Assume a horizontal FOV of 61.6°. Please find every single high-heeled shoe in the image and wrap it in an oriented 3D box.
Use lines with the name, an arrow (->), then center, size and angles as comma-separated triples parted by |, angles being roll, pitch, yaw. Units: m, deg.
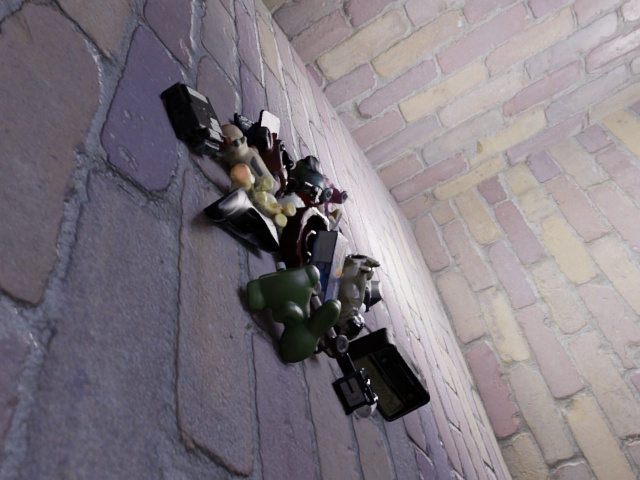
high-heeled shoe -> -0.139, -0.020, 1.017 | 0.145, 0.086, 0.249 | 58, 9, -5

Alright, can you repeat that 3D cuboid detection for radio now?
radio -> 0.167, 0.329, 1.318 | 0.229, 0.131, 0.073 | 55, 15, -24

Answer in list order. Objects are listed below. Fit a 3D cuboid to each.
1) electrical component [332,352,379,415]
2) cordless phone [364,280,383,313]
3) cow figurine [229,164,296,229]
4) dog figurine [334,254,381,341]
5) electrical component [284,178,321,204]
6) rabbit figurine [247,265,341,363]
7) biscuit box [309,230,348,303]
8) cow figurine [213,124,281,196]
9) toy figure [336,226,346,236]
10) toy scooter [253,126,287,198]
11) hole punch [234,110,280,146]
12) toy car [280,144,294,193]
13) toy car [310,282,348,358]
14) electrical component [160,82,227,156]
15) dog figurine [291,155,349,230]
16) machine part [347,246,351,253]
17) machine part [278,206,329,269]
electrical component -> 0.069, 0.304, 1.153 | 0.119, 0.075, 0.047 | 68, 15, 9
cordless phone -> 0.097, 0.116, 1.605 | 0.184, 0.089, 0.147 | 46, 19, -14
cow figurine -> -0.141, -0.090, 1.149 | 0.167, 0.098, 0.068 | 47, 52, -23
dog figurine -> 0.079, 0.140, 1.348 | 0.172, 0.121, 0.190 | -24, 121, -61
electrical component -> -0.044, -0.120, 1.343 | 0.078, 0.102, 0.045 | 16, 89, -68
rabbit figurine -> -0.040, 0.137, 0.997 | 0.121, 0.159, 0.170 | -35, 112, -85
biscuit box -> 0.009, 0.081, 1.208 | 0.062, 0.059, 0.202 | 41, 56, -56
cow figurine -> -0.169, -0.168, 1.201 | 0.194, 0.085, 0.127 | 59, 9, -15
toy figure -> 0.037, -0.027, 1.666 | 0.154, 0.058, 0.064 | 18, 51, -75
toy scooter -> -0.120, -0.200, 1.332 | 0.135, 0.075, 0.183 | -75, 160, -61
hole punch -> -0.169, -0.274, 1.406 | 0.142, 0.092, 0.115 | 13, 82, -73
toy car -> -0.109, -0.201, 1.496 | 0.202, 0.056, 0.073 | -95, 159, -55
toy car -> -0.013, 0.160, 1.093 | 0.053, 0.089, 0.202 | -37, 108, -44
electrical component -> -0.252, -0.240, 1.093 | 0.134, 0.058, 0.115 | 66, 18, 13
dog figurine -> -0.027, -0.136, 1.560 | 0.108, 0.191, 0.219 | 0, 29, -42
machine part -> 0.048, 0.068, 1.490 | 0.079, 0.079, 0.243 | 57, 17, -15
machine part -> -0.033, 0.010, 1.249 | 0.179, 0.056, 0.179 | 1, 89, -62
